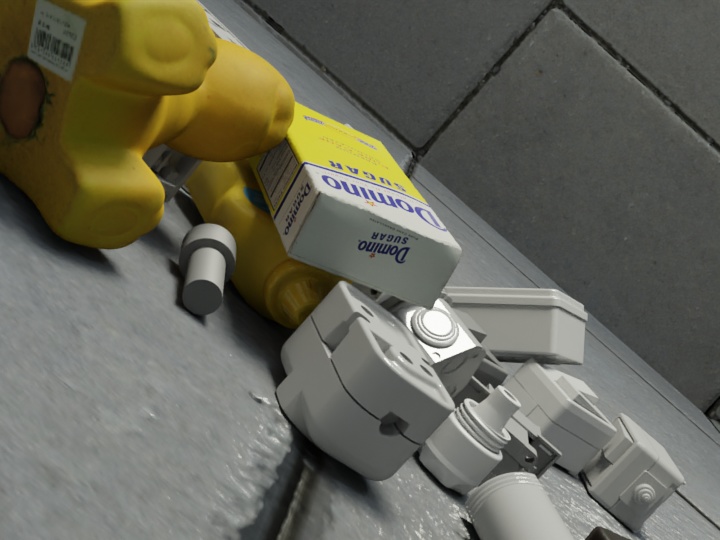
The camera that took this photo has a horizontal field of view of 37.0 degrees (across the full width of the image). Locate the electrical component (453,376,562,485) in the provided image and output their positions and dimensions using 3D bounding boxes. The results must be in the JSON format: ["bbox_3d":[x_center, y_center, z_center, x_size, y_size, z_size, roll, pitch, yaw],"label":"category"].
[{"bbox_3d":[0.086,0.111,0.690,0.081,0.042,0.064,40,13,-2],"label":"electrical component"}]

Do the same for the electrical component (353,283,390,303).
[{"bbox_3d":[0.000,0.000,0.836,0.079,0.043,0.077,44,10,18],"label":"electrical component"}]

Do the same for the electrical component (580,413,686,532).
[{"bbox_3d":[0.225,0.169,0.909,0.061,0.061,0.096,41,10,-5],"label":"electrical component"}]

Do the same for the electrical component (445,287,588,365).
[{"bbox_3d":[0.133,0.051,0.941,0.109,0.056,0.109,1,-9,25],"label":"electrical component"}]

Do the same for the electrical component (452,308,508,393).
[{"bbox_3d":[0.048,0.055,0.724,0.096,0.061,0.061,30,15,-48],"label":"electrical component"}]

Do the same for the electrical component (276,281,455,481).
[{"bbox_3d":[-0.001,0.057,0.535,0.054,0.059,0.095,37,11,-27],"label":"electrical component"}]

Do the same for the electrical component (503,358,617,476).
[{"bbox_3d":[0.167,0.121,0.895,0.096,0.061,0.061,32,13,-41],"label":"electrical component"}]

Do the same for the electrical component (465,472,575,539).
[{"bbox_3d":[0.084,0.136,0.566,0.043,0.043,0.081,37,11,-23],"label":"electrical component"}]

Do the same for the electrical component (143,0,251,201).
[{"bbox_3d":[-0.159,-0.148,0.688,0.186,0.105,0.060,46,11,25],"label":"electrical component"}]

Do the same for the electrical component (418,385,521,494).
[{"bbox_3d":[0.066,0.095,0.620,0.043,0.062,0.043,40,10,-8],"label":"electrical component"}]

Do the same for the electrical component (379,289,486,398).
[{"bbox_3d":[0.029,0.050,0.627,0.051,0.080,0.080,52,14,25],"label":"electrical component"}]

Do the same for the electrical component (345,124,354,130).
[{"bbox_3d":[-0.006,-0.074,1.019,0.099,0.048,0.099,47,-24,29],"label":"electrical component"}]
